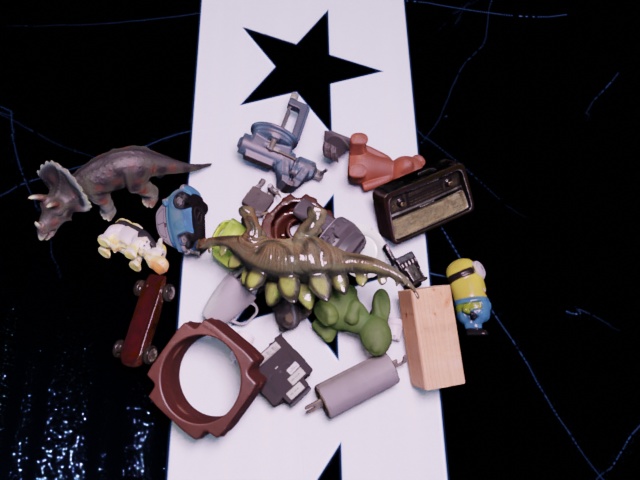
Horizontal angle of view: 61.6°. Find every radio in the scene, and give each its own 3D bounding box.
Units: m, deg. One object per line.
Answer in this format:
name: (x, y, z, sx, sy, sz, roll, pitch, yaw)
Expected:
radio: (0.242, -0.095, 1.265, 0.230, 0.073, 0.131, -24, 114, -14)

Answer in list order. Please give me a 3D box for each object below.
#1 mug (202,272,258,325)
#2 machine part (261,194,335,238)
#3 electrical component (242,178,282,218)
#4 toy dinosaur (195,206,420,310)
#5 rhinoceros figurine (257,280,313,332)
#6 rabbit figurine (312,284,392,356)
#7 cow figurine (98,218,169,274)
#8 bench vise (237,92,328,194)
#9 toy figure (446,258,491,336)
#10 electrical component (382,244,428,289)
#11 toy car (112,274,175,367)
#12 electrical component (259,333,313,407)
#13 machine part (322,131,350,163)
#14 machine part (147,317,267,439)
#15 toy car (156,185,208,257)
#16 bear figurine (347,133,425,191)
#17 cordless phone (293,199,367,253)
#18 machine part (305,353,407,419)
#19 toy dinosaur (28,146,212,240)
mug: (-0.196, 0.144, 1.173, 0.107, 0.081, 0.109, -45, 106, -6)
machine part: (-0.047, -0.019, 1.251, 0.179, 0.056, 0.179, 2, 71, -6)
electrical component: (-0.140, -0.094, 1.276, 0.078, 0.045, 0.102, 38, 71, 7)
toy dinosaur: (-0.036, 0.038, 1.086, 0.472, 0.105, 0.198, 2, 73, 11)
rhinoceros figurine: (-0.090, 0.105, 1.179, 0.073, 0.112, 0.190, -22, 85, -30)
rabbit figurine: (0.088, 0.179, 1.163, 0.170, 0.121, 0.159, 36, 48, 23)
cow figurine: (-0.400, 0.014, 1.199, 0.167, 0.068, 0.098, 22, 49, 5)
bench vise: (-0.074, -0.243, 1.300, 0.224, 0.129, 0.240, 18, 74, -1)
toy figure: (0.339, 0.129, 1.221, 0.089, 0.082, 0.180, 1, 72, -7)
electrical component: (0.192, 0.058, 1.238, 0.048, 0.074, 0.119, -25, 72, -12)
toy car: (-0.373, 0.172, 1.153, 0.089, 0.053, 0.202, 4, 67, 18)
electrical component: (-0.082, 0.284, 1.136, 0.115, 0.058, 0.134, -38, 78, -14)
machine part: (0.039, -0.233, 1.317, 0.084, 0.039, 0.139, 25, 30, 0)
machine part: (-0.224, 0.274, 1.080, 0.202, 0.087, 0.201, 36, 91, 16)
toy car: (-0.317, -0.039, 1.218, 0.103, 0.109, 0.161, -8, 81, 16)
bear figurine: (0.165, -0.175, 1.293, 0.196, 0.132, 0.120, 6, 75, 3)
cordless phone: (-0.003, -0.003, 1.190, 0.184, 0.088, 0.146, 35, 75, 13)
machine part: (0.078, 0.305, 1.134, 0.243, 0.079, 0.079, -24, 74, -14)
toy dinosaur: (-0.444, -0.143, 1.188, 0.405, 0.192, 0.131, -28, 77, -13)
